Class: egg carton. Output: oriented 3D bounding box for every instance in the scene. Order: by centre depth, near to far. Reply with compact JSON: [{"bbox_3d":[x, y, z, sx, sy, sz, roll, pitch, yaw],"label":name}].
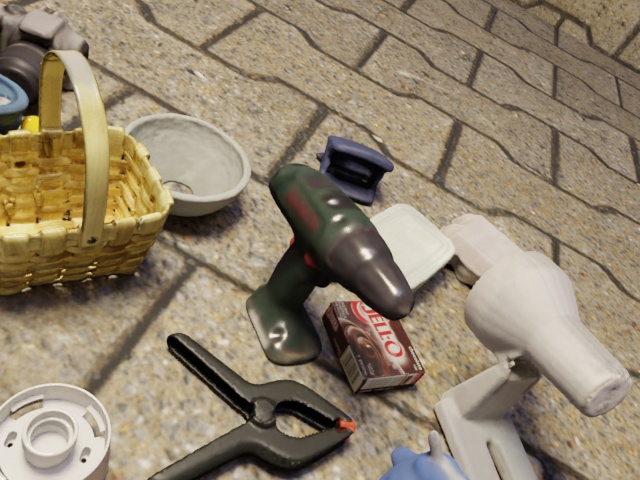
[{"bbox_3d":[0.250,0.028,0.883,0.150,0.069,0.107,43,42,16],"label":"egg carton"}]

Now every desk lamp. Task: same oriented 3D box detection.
[{"bbox_3d":[0.224,0.149,0.631,0.118,0.213,0.203,5,46,-26],"label":"desk lamp"}]

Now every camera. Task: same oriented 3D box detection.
[{"bbox_3d":[-0.397,-0.249,0.760,0.143,0.100,0.137,18,42,-14],"label":"camera"}]

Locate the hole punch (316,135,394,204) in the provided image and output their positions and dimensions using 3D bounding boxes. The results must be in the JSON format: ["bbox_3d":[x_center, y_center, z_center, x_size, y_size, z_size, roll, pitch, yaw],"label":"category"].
[{"bbox_3d":[0.055,-0.129,0.912,0.109,0.091,0.101,19,41,-12],"label":"hole punch"}]

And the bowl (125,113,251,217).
[{"bbox_3d":[-0.178,-0.085,0.741,0.168,0.074,0.167,17,42,-15],"label":"bowl"}]

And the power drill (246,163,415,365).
[{"bbox_3d":[-0.004,0.039,0.613,0.076,0.208,0.229,-5,51,-34],"label":"power drill"}]

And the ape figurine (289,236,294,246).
[{"bbox_3d":[0.007,0.003,0.747,0.077,0.092,0.076,37,41,9],"label":"ape figurine"}]

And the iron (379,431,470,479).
[{"bbox_3d":[0.136,0.291,0.489,0.119,0.141,0.257,-17,59,-41],"label":"iron"}]

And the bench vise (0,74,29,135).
[{"bbox_3d":[-0.376,-0.154,0.582,0.122,0.219,0.207,16,42,-15],"label":"bench vise"}]

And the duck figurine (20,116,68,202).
[{"bbox_3d":[-0.318,-0.098,0.663,0.078,0.086,0.104,-17,59,-41],"label":"duck figurine"}]
